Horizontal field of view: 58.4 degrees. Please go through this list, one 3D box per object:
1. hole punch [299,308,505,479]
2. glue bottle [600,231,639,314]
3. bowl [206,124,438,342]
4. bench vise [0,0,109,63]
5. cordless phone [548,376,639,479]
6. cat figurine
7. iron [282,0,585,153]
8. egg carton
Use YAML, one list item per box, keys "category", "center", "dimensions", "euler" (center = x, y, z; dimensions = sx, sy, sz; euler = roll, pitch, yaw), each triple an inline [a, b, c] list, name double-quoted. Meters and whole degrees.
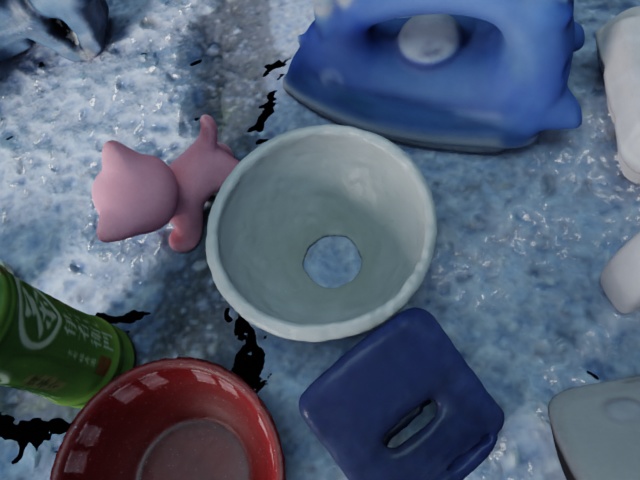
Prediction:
- category: "hole punch"
  center: [0.056, 0.111, 0.367]
  dimensions: [0.109, 0.091, 0.101]
  euler: [-38, 66, -7]
- category: "glue bottle"
  center: [0.227, -0.005, 0.341]
  dimensions: [0.078, 0.173, 0.037]
  euler: [-23, 65, 0]
- category: "bowl"
  center: [0.004, 0.002, 0.432]
  dimensions: [0.167, 0.075, 0.167]
  euler: [-4, 66, 9]
- category: "bench vise"
  center: [-0.311, -0.259, 0.522]
  dimensions: [0.207, 0.220, 0.121]
  euler: [-23, 65, 0]
- category: "cordless phone"
  center: [0.207, 0.102, 0.291]
  dimensions: [0.147, 0.185, 0.094]
  euler: [-12, 65, 5]
- category: "cat figurine"
  center: [-0.122, -0.046, 0.452]
  dimensions: [0.128, 0.118, 0.067]
  euler: [-44, 66, -9]
- category: "iron"
  center: [0.079, -0.156, 0.450]
  dimensions: [0.257, 0.142, 0.119]
  euler: [6, 68, 13]
- category: "egg carton"
  center: [0.273, -0.113, 0.436]
  dimensions: [0.107, 0.069, 0.150]
  euler: [-3, 66, 9]
